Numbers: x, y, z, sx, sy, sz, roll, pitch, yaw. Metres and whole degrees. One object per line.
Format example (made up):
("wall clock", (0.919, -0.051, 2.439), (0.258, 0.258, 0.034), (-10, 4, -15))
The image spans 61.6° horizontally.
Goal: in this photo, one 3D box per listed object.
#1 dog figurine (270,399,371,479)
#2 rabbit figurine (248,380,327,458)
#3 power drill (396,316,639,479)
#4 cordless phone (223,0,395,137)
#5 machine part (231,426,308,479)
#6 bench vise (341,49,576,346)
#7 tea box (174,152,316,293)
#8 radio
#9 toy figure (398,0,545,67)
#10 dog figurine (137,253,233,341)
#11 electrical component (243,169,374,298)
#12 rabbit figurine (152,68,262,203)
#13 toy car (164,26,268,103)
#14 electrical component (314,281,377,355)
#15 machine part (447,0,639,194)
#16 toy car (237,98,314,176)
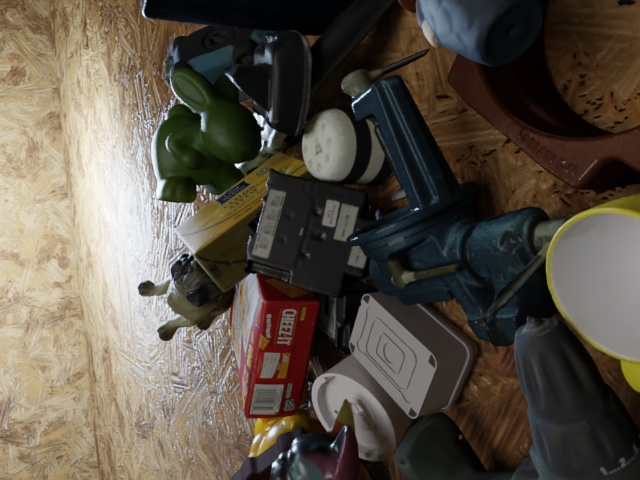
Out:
("dog figurine", (0.050, 0.270, 0.514), (0.108, 0.192, 0.219), (-52, -39, -85))
("rabbit figurine", (-0.054, 0.267, 0.720), (0.173, 0.122, 0.162), (160, 96, -75))
("power drill", (0.149, 0.167, 0.395), (0.232, 0.086, 0.207), (58, 143, 0))
("cordless phone", (-0.007, -0.204, 0.571), (0.184, 0.088, 0.147), (-44, 25, 4))
("machine part", (-0.018, 0.307, 0.606), (0.056, 0.179, 0.179), (165, 98, -82))
("bench vise", (0.088, -0.034, 0.433), (0.240, 0.129, 0.224), (65, 164, -3))
("tea box", (-0.079, -0.026, 0.645), (0.098, 0.169, 0.068), (31, 156, 55))
("radio", (-0.065, -0.275, 0.545), (0.131, 0.229, 0.073), (-15, 82, 61))
("toy figure", (0.078, -0.168, 0.346), (0.155, 0.064, 0.057), (62, 179, 36))
("dog figurine", (-0.160, 0.064, 0.806), (0.190, 0.172, 0.121), (-29, 96, 44))
("electrical component", (-0.001, -0.002, 0.559), (0.058, 0.134, 0.115), (28, -102, -83))
("rabbit figurine", (-0.129, -0.132, 0.676), (0.170, 0.121, 0.159), (-8, 89, 49))
("toy car", (-0.128, -0.237, 0.742), (0.102, 0.162, 0.109), (62, -172, -50))
("electrical component", (0.025, 0.064, 0.623), (0.075, 0.048, 0.119), (14, 106, 54))
("machine part", (0.185, -0.146, 0.319), (0.202, 0.087, 0.200), (54, 137, 35))
("toy car", (-0.070, -0.147, 0.722), (0.202, 0.056, 0.073), (-27, 72, 55))
